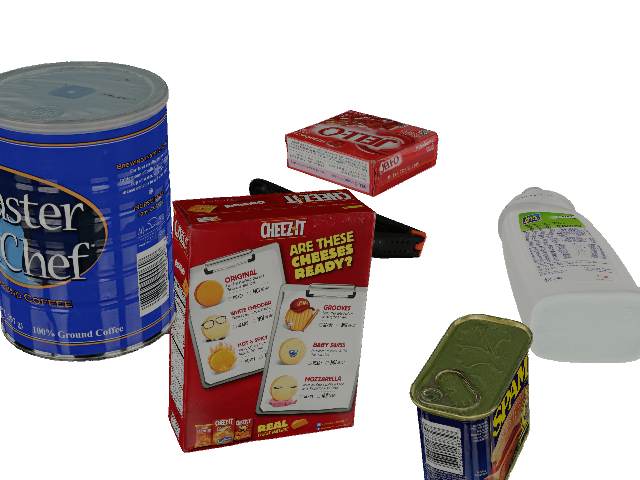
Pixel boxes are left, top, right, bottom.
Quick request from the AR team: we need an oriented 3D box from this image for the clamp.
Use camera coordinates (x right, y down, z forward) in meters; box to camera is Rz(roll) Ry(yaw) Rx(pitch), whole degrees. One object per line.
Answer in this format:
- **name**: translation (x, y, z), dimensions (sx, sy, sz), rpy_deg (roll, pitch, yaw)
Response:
- **clamp**: translation (0.017, -0.012, 1.197), dimensions (0.210, 0.036, 0.164), rpy_deg (14, 21, -5)

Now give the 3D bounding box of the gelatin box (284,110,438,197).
- **gelatin box**: translation (0.030, -0.067, 0.787), dimensions (0.089, 0.030, 0.073), rpy_deg (21, 34, 39)

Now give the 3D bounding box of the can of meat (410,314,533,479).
- **can of meat**: translation (0.103, 0.113, 0.703), dimensions (0.058, 0.084, 0.102), rpy_deg (10, 36, 26)

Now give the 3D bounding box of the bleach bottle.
- **bleach bottle**: translation (0.215, 0.015, 0.947), dimensions (0.102, 0.068, 0.250), rpy_deg (0, 26, 2)

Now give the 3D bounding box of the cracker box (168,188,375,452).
- **cracker box**: translation (-0.047, 0.068, 0.930), dimensions (0.164, 0.214, 0.072), rpy_deg (-5, 24, -22)

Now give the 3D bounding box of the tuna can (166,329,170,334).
- **tuna can**: translation (-0.154, 0.059, 1.106), dimensions (0.086, 0.034, 0.086), rpy_deg (3, 34, -3)

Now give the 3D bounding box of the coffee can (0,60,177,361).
- **coffee can**: translation (-0.134, -0.018, 0.599), dimensions (0.103, 0.140, 0.103), rpy_deg (1, 26, -1)
